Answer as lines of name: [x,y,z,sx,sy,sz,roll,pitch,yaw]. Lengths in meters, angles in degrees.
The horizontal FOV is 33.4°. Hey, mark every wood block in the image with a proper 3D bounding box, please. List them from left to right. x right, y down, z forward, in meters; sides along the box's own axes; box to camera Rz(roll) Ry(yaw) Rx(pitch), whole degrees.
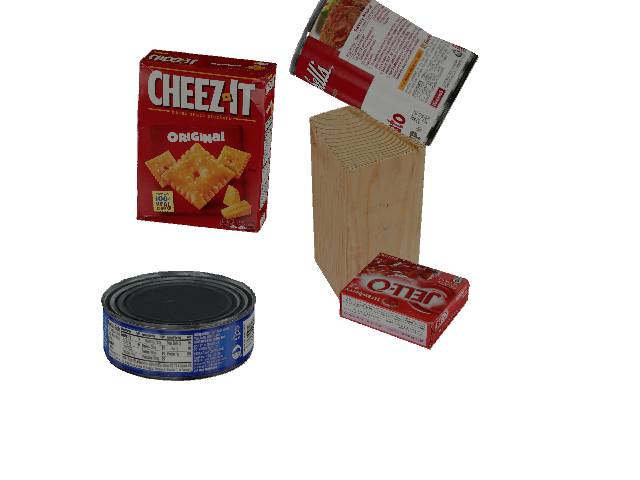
wood block: [0.048,-0.035,1.117,0.090,0.206,0.091,-17,47,-15]

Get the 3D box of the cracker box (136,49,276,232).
cracker box: [-0.147,-0.124,1.359,0.164,0.214,0.072,7,24,5]

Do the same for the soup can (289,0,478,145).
soup can: [0.041,-0.113,0.682,0.102,0.068,0.068,29,1,3]

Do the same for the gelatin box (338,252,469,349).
gelatin box: [0.071,0.049,0.908,0.089,0.030,0.073,18,37,26]

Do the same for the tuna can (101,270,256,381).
tuna can: [-0.079,0.047,0.600,0.086,0.034,0.086,2,18,-1]
